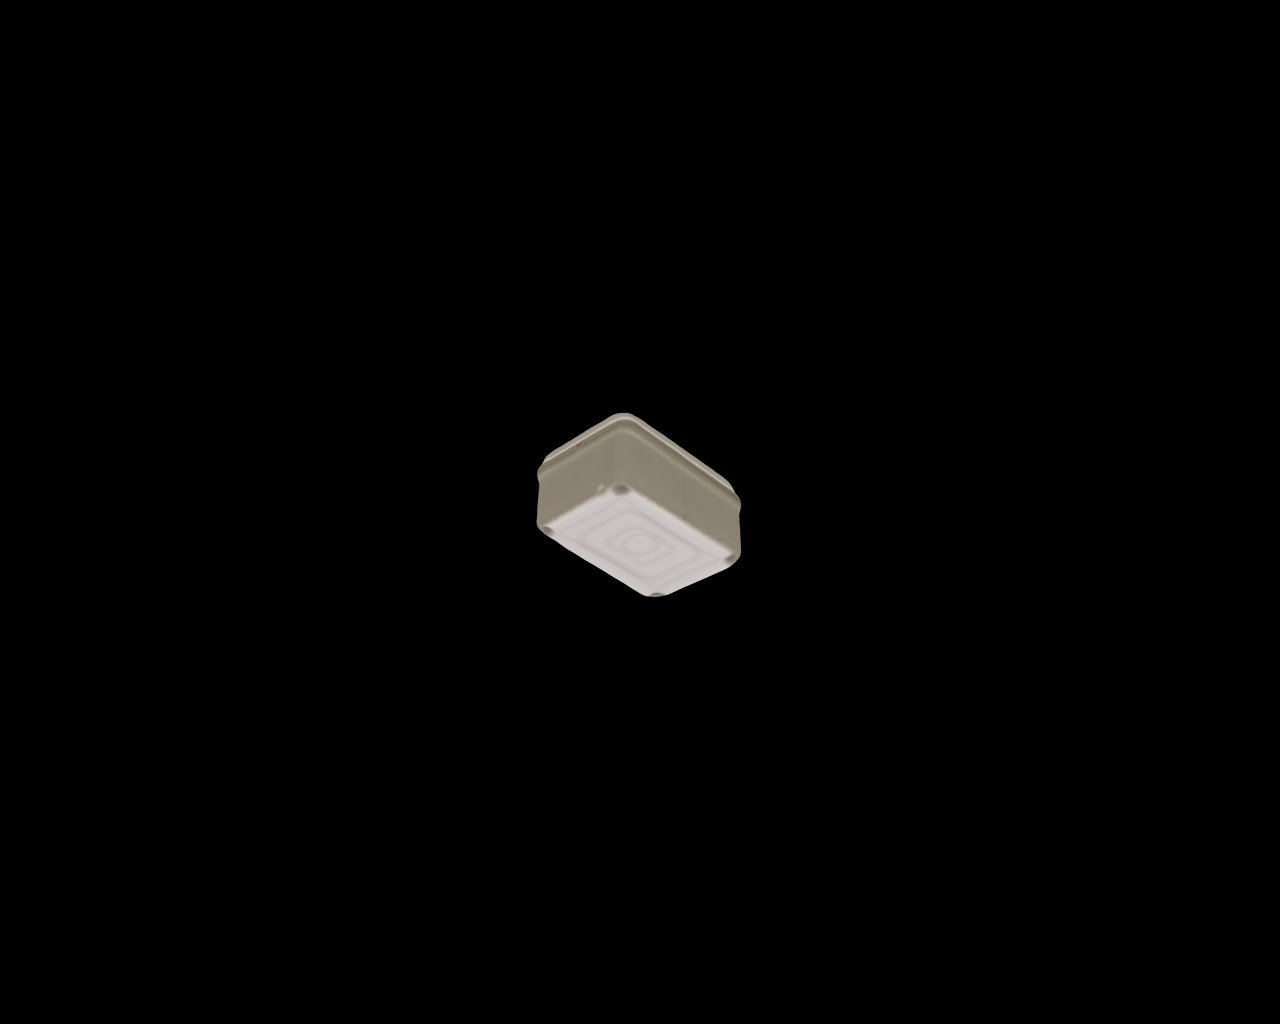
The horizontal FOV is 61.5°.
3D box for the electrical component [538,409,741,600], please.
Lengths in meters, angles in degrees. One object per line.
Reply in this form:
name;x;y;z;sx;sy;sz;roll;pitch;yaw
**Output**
electrical component;0.001;-0.003;0.650;0.078;0.057;0.113;-27;-44;33
